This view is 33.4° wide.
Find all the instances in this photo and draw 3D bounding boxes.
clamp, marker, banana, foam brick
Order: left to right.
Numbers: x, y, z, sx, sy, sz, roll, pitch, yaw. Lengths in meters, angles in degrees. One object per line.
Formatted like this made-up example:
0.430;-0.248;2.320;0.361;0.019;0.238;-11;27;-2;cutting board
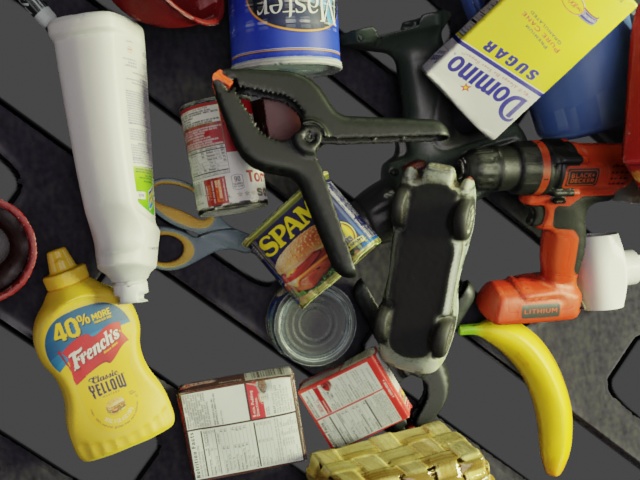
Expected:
-0.266;-0.222;0.968;0.020;0.020;0.121;-42;102;-9;marker
-0.034;-0.108;1.001;0.051;0.078;0.053;-8;95;-15;foam brick
-0.011;-0.076;0.937;0.210;0.036;0.164;28;78;-1;clamp
0.101;0.115;1.064;0.120;0.039;0.171;-7;100;3;clamp
0.217;0.150;1.101;0.070;0.037;0.198;-32;99;8;banana

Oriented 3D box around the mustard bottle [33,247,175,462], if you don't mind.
-0.209;0.098;0.979;0.096;0.058;0.191;-21;97;-13;mustard bottle

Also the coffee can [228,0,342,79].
-0.034;-0.223;0.979;0.102;0.103;0.140;-3;91;-14;coffee can

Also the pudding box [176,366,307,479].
-0.074;0.176;1.022;0.113;0.039;0.090;-9;96;-4;pudding box

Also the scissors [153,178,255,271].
-0.089;0.015;1.025;0.201;0.016;0.096;34;83;-13;scissors

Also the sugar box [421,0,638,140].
0.187;-0.183;0.965;0.093;0.048;0.176;43;100;-13;sugar box

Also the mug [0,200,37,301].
-0.296;0.019;0.941;0.093;0.082;0.117;-3;94;-14;mug

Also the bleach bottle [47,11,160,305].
-0.183;-0.068;0.947;0.068;0.102;0.251;-6;90;12;bleach bottle

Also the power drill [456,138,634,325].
0.206;-0.009;1.036;0.184;0.057;0.188;-2;120;-17;power drill

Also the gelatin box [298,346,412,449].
0.033;0.155;1.041;0.089;0.030;0.073;-28;100;17;gelatin box

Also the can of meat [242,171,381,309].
-0.007;0.001;0.986;0.102;0.057;0.084;-42;86;17;can of meat

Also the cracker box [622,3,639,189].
0.349;-0.108;1.020;0.072;0.213;0.164;0;71;29;cracker box

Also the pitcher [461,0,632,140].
0.228;-0.222;1.037;0.149;0.144;0.243;-12;101;22;pitcher

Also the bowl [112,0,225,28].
-0.156;-0.245;0.945;0.055;0.162;0.162;-31;102;23;bowl

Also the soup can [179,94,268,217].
-0.089;-0.077;0.987;0.068;0.069;0.102;-9;86;-13;soup can

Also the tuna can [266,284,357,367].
-0.008;0.080;1.040;0.086;0.034;0.086;-1;93;-14;tuna can
